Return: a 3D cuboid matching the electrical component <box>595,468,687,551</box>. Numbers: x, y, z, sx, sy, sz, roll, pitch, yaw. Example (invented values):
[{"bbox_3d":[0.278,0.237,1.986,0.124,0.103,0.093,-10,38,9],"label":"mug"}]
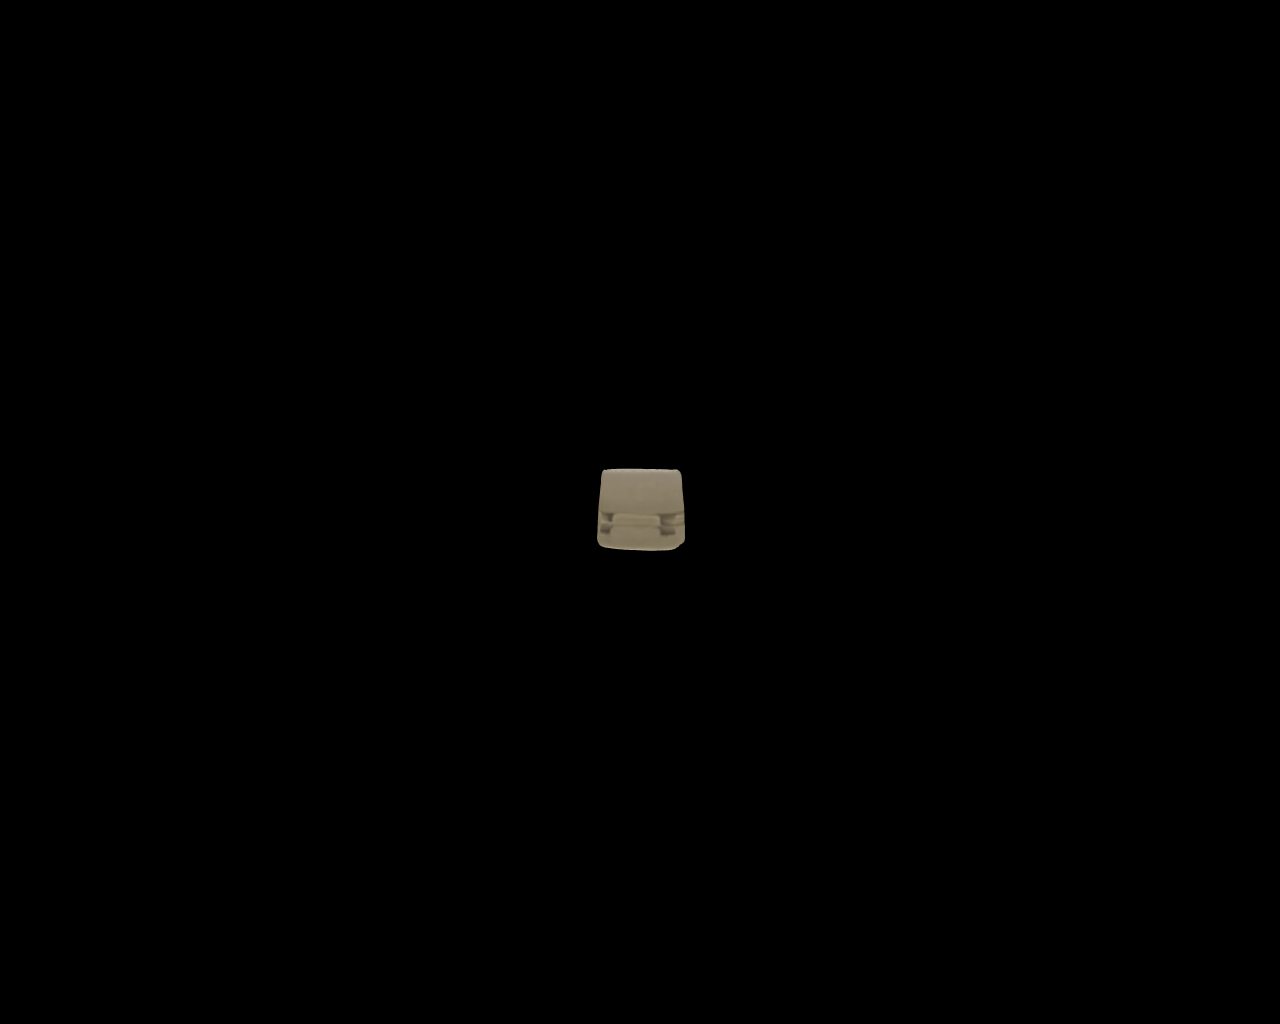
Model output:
[{"bbox_3d":[0.001,-0.003,0.650,0.055,0.047,0.055,0,3,0],"label":"electrical component"}]
